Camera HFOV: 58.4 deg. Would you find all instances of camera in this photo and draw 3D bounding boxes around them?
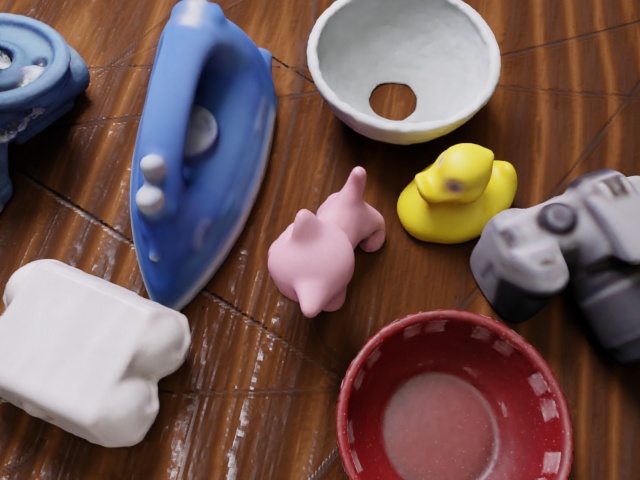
[{"bbox_3d":[0.211,0.026,0.435,0.143,0.101,0.136,-19,68,-9],"label":"camera"}]

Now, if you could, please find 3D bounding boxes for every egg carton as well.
[{"bbox_3d":[-0.176,0.081,0.421,0.150,0.069,0.107,20,68,8],"label":"egg carton"}]

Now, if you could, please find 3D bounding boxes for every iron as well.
[{"bbox_3d":[-0.107,-0.079,0.453,0.118,0.141,0.258,6,66,2],"label":"iron"}]

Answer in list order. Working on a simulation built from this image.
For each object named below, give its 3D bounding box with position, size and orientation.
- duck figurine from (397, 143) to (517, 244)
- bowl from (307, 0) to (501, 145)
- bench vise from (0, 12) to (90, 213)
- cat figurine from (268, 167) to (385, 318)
[{"bbox_3d":[0.119,-0.047,0.474,0.104,0.086,0.077,-18,68,-8],"label":"duck figurine"},{"bbox_3d":[0.073,-0.148,0.523,0.167,0.075,0.167,0,66,-1],"label":"bowl"},{"bbox_3d":[-0.270,-0.118,0.424,0.121,0.220,0.207,11,67,4],"label":"bench vise"},{"bbox_3d":[0.004,0.002,0.433,0.067,0.118,0.128,27,69,11],"label":"cat figurine"}]
